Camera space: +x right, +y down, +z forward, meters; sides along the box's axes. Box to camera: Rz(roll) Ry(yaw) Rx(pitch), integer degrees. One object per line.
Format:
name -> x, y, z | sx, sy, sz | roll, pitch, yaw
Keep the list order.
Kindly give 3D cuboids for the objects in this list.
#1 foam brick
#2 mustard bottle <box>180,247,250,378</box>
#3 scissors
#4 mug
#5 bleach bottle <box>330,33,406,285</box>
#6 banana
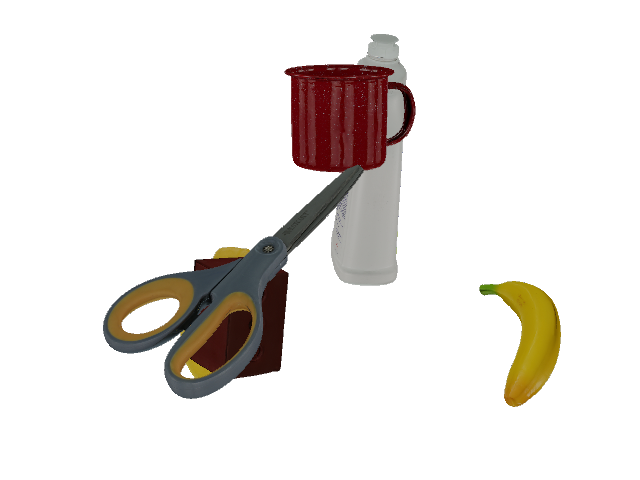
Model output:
foam brick -> -0.061, 0.055, 0.788 | 0.052, 0.078, 0.051 | -5, 16, -37
mustard bottle -> -0.101, 0.062, 1.156 | 0.058, 0.096, 0.191 | 1, 29, 8
scissors -> -0.050, 0.011, 0.606 | 0.096, 0.016, 0.201 | 8, 41, 18
mug -> 0.027, -0.106, 0.916 | 0.117, 0.081, 0.093 | -7, 17, -22
bleach bottle -> 0.055, -0.085, 1.104 | 0.068, 0.251, 0.102 | 1, 28, -9
banana -> 0.203, 0.092, 1.046 | 0.070, 0.037, 0.197 | -29, 24, 16
